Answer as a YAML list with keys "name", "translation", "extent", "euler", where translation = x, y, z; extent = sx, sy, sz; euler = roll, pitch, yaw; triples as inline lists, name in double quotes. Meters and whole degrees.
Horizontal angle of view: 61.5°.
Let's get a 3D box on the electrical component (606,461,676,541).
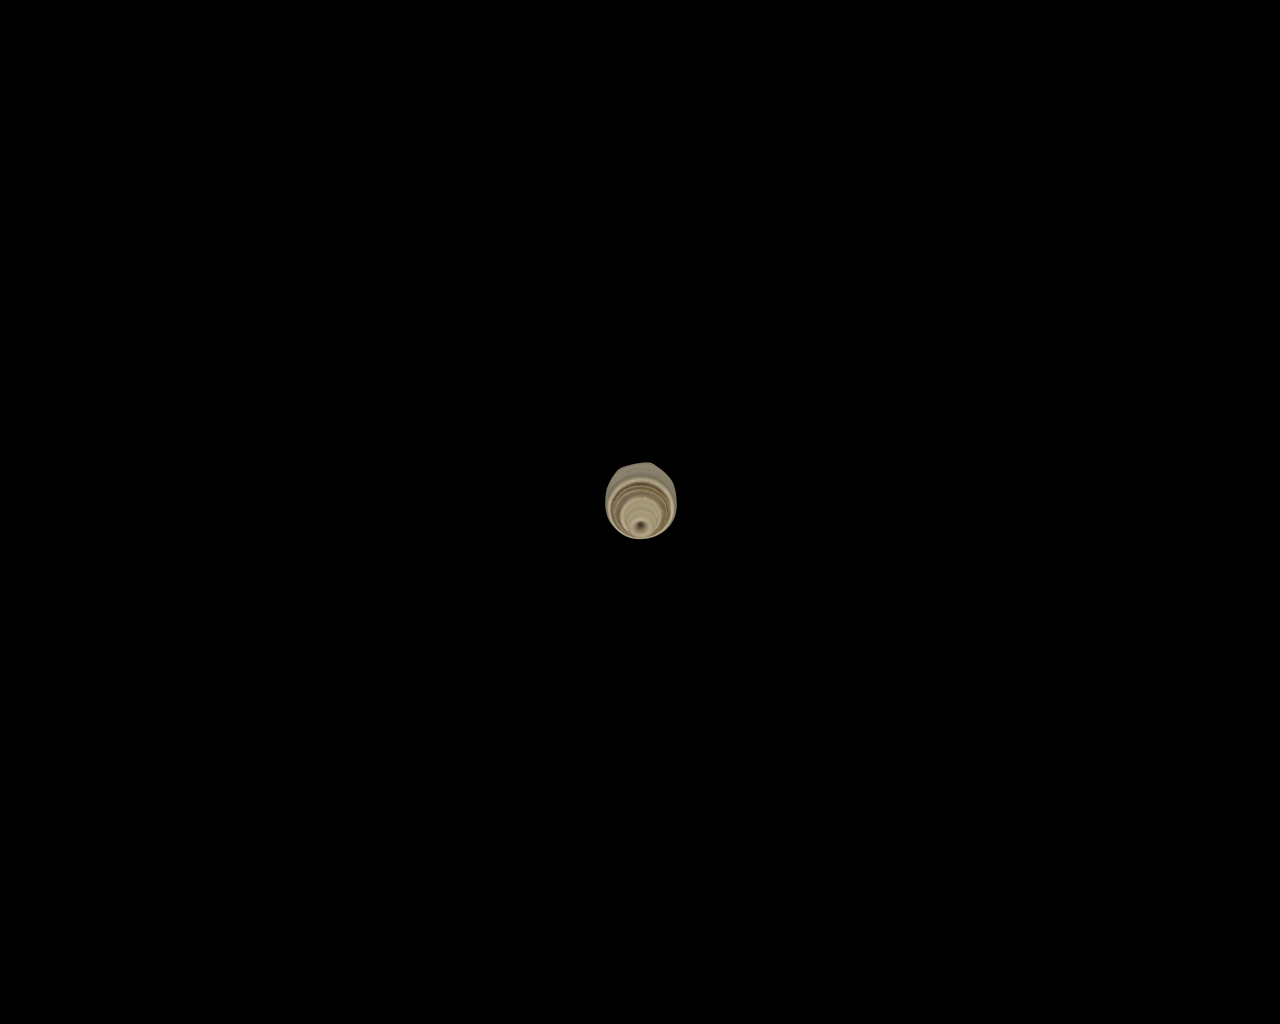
- name: "electrical component"
  translation: [0.001, -0.003, 0.650]
  extent: [0.043, 0.043, 0.062]
  euler: [0, 23, 0]
